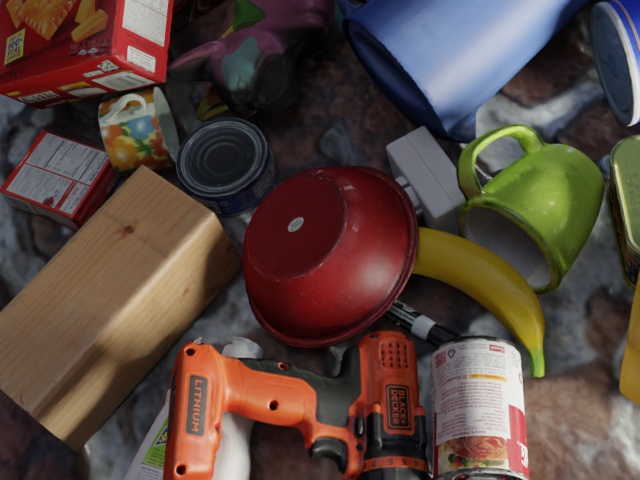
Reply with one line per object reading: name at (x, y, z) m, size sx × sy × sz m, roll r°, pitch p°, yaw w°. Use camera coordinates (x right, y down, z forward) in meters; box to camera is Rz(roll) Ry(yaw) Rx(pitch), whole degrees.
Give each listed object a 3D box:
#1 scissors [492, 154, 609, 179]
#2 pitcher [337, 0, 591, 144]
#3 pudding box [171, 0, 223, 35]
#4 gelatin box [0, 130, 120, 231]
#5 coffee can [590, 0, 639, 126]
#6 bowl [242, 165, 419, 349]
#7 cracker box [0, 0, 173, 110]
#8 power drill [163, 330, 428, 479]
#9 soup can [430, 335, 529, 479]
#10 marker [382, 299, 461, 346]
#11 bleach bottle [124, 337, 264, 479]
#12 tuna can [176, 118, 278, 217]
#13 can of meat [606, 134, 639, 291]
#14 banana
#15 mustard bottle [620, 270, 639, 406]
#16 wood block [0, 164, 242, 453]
scissors at (0.251, -0.075, 0.876) m, size 0.202 × 0.016 × 0.096 m, roll 11°, pitch 63°, yaw 19°
pitcher at (0.140, -0.213, 0.888) m, size 0.243 × 0.149 × 0.145 m, roll -41°, pitch 50°, yaw -3°
pudding box at (-0.124, -0.263, 1.028) m, size 0.113 × 0.090 × 0.039 m, roll -37°, pitch 59°, yaw -10°
gelatin box at (-0.233, -0.053, 0.970) m, size 0.089 × 0.030 × 0.073 m, roll 19°, pitch 66°, yaw 23°
coffee can at (0.303, -0.160, 0.862) m, size 0.140 × 0.103 × 0.103 m, roll -16°, pitch 59°, yaw 4°
bowl at (-0.006, 0.001, 0.842) m, size 0.162 × 0.055 × 0.162 m, roll -16°, pitch 57°, yaw 26°
cracker box at (-0.210, -0.237, 0.957) m, size 0.164 × 0.072 × 0.213 m, roll -5°, pitch 75°, yaw 35°
power drill at (-0.014, 0.147, 0.754) m, size 0.187 × 0.057 × 0.184 m, roll 7°, pitch 59°, yaw -13°
soup can at (0.113, 0.128, 0.763) m, size 0.068 × 0.068 × 0.102 m, roll -4°, pitch 59°, yaw 11°
marker at (0.062, 0.058, 0.843) m, size 0.121 × 0.020 × 0.020 m, roll 29°, pitch 71°, yaw 26°
bleach bottle at (-0.094, 0.188, 0.782) m, size 0.103 × 0.068 × 0.250 m, roll 14°, pitch 63°, yaw 19°
tuna can at (-0.082, -0.065, 0.938) m, size 0.086 × 0.033 × 0.086 m, roll -6°, pitch 60°, yaw 10°
can of meat at (0.248, -0.020, 0.796) m, size 0.057 × 0.084 × 0.102 m, roll -11°, pitch 68°, yaw 12°
banana at (0.099, 0.030, 0.828) m, size 0.198 × 0.037 × 0.070 m, roll 31°, pitch 100°, yaw 28°
mustard bottle at (0.241, 0.042, 0.708) m, size 0.058 × 0.191 × 0.096 m, roll 34°, pitch 73°, yaw 27°
wood block at (-0.170, 0.054, 0.859) m, size 0.091 × 0.090 × 0.206 m, roll 33°, pitch 73°, yaw 28°
